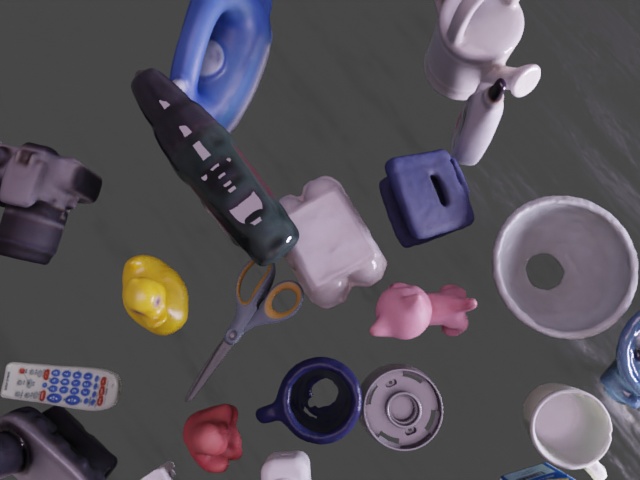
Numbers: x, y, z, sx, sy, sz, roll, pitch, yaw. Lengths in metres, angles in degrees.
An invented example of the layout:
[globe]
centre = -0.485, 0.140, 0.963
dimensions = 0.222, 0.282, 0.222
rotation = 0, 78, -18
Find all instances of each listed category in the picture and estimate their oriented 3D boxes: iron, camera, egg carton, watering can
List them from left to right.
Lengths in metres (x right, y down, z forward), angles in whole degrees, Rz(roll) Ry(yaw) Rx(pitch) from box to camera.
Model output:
[camera]
centre = -0.364, -0.046, 0.700
dimensions = 0.143, 0.101, 0.137
rotation = 12, 81, 3
[iron]
centre = -0.144, -0.217, 0.704
dimensions = 0.118, 0.141, 0.258
rotation = 15, 81, 4
[egg carton]
centre = 0.006, 0.003, 0.700
dimensions = 0.107, 0.069, 0.150
rotation = -30, 81, -4
[watering can]
centre = 0.193, -0.246, 0.676
dimensions = 0.172, 0.194, 0.101
rotation = 36, 83, 7

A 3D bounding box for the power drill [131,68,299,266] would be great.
[power drill]
centre = -0.109, -0.065, 0.643
dimensions = 0.075, 0.208, 0.229
rotation = -40, 82, -5

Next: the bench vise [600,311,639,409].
[bench vise]
centre = 0.396, 0.086, 0.602
dimensions = 0.121, 0.220, 0.207
rotation = 20, 81, 5

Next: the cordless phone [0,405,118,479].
[cordless phone]
centre = -0.311, 0.250, 0.605
dimensions = 0.147, 0.185, 0.094
rotation = 35, 83, 7

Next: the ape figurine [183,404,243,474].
[ape figurine]
centre = -0.123, 0.225, 0.653
dimensions = 0.076, 0.092, 0.078
rotation = 27, 82, 6

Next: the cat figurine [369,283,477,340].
[cat figurine]
centre = 0.117, 0.080, 0.660
dimensions = 0.128, 0.118, 0.067
rotation = -5, 80, 0

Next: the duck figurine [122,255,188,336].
[duck figurine]
centre = -0.207, 0.064, 0.685
dimensions = 0.077, 0.086, 0.104
rotation = -29, 81, -4

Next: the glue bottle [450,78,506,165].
[glue bottle]
centre = 0.189, -0.147, 0.670
dimensions = 0.037, 0.173, 0.078
rotation = 9, 80, 3

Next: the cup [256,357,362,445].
[cup]
centre = -0.011, 0.184, 0.656
dimensions = 0.118, 0.095, 0.091
rotation = -16, 80, -2

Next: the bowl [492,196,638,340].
[bowl]
centre = 0.282, 0.035, 0.687
dimensions = 0.167, 0.075, 0.167
rotation = 0, 80, 1

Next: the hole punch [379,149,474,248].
[hole punch]
centre = 0.132, -0.056, 0.697
dimensions = 0.101, 0.091, 0.108
rotation = -20, 80, -2
